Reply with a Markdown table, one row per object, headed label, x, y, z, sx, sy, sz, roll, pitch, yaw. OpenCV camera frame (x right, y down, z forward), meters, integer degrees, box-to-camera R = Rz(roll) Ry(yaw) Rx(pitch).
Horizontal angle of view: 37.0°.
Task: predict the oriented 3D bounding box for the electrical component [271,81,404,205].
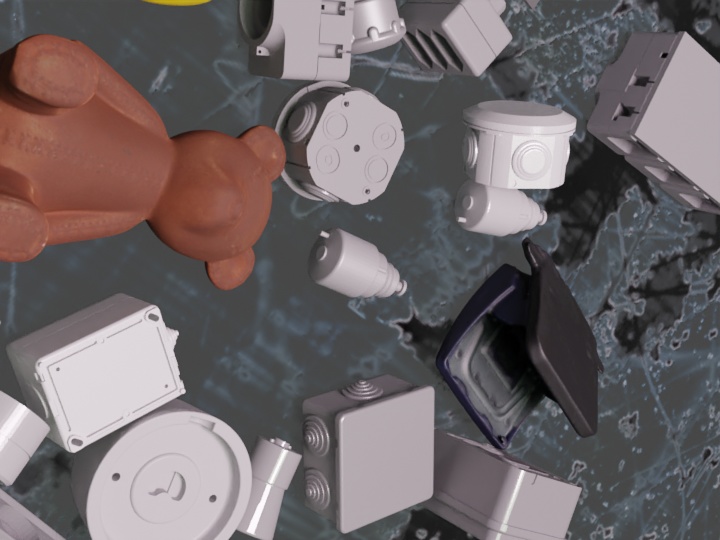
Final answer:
| label | x | y | z | sx | sy | sz | roll | pitch | yaw |
| --- | --- | --- | --- | --- | --- | --- | --- | --- | --- |
| electrical component | -0.015 | -0.083 | 0.709 | 0.080 | 0.051 | 0.080 | -9 | 107 | -31 |

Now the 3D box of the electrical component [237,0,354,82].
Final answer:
| label | x | y | z | sx | sy | sz | roll | pitch | yaw |
| --- | --- | --- | --- | --- | --- | --- | --- | --- | --- |
| electrical component | -0.040 | -0.165 | 0.672 | 0.056 | 0.050 | 0.089 | -4 | 104 | -32 |

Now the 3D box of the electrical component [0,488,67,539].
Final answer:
| label | x | y | z | sx | sy | sz | roll | pitch | yaw |
| --- | --- | --- | --- | --- | --- | --- | --- | --- | --- |
| electrical component | -0.222 | 0.170 | 0.632 | 0.063 | 0.078 | 0.121 | -40 | 121 | 0 |

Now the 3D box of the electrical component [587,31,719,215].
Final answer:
| label | x | y | z | sx | sy | sz | roll | pitch | yaw |
| --- | --- | --- | --- | --- | --- | --- | --- | --- | --- |
| electrical component | 0.262 | -0.116 | 0.869 | 0.150 | 0.062 | 0.089 | 29 | 86 | -34 |

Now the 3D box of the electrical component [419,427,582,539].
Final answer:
| label | x | y | z | sx | sy | sz | roll | pitch | yaw |
| --- | --- | --- | --- | --- | --- | --- | --- | --- | --- |
| electrical component | 0.099 | 0.167 | 0.808 | 0.078 | 0.113 | 0.057 | 22 | 87 | -34 |

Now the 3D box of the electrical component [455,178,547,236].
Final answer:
| label | x | y | z | sx | sy | sz | roll | pitch | yaw |
| --- | --- | --- | --- | --- | --- | --- | --- | --- | --- |
| electrical component | 0.107 | -0.045 | 0.803 | 0.078 | 0.040 | 0.040 | 8 | 98 | -34 |

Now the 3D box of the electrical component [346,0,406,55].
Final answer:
| label | x | y | z | sx | sy | sz | roll | pitch | yaw |
| --- | --- | --- | --- | --- | --- | --- | --- | --- | --- |
| electrical component | 0.001 | -0.174 | 0.701 | 0.048 | 0.048 | 0.062 | -22 | 107 | -26 |

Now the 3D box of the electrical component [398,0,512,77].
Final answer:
| label | x | y | z | sx | sy | sz | roll | pitch | yaw |
| --- | --- | --- | --- | --- | --- | --- | --- | --- | --- |
| electrical component | 0.073 | -0.176 | 0.732 | 0.076 | 0.066 | 0.047 | -49 | 122 | -13 |

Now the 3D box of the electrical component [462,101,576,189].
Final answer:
| label | x | y | z | sx | sy | sz | roll | pitch | yaw |
| --- | --- | --- | --- | --- | --- | --- | --- | --- | --- |
| electrical component | 0.112 | -0.091 | 0.772 | 0.080 | 0.080 | 0.051 | -8 | 112 | -31 |

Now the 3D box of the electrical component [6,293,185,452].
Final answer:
| label | x | y | z | sx | sy | sz | roll | pitch | yaw |
| --- | --- | --- | --- | --- | --- | --- | --- | --- | --- |
| electrical component | -0.156 | 0.056 | 0.654 | 0.096 | 0.061 | 0.061 | -27 | 115 | -32 |

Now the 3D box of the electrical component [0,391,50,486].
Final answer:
| label | x | y | z | sx | sy | sz | roll | pitch | yaw |
| --- | --- | --- | --- | --- | --- | --- | --- | --- | --- |
| electrical component | -0.230 | 0.051 | 0.594 | 0.138 | 0.052 | 0.073 | 39 | 65 | -17 |

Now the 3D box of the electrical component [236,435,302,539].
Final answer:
| label | x | y | z | sx | sy | sz | roll | pitch | yaw |
| --- | --- | --- | --- | --- | --- | --- | --- | --- | --- |
| electrical component | -0.068 | 0.148 | 0.743 | 0.044 | 0.044 | 0.065 | 30 | 81 | -34 |

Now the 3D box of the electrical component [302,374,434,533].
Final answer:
| label | x | y | z | sx | sy | sz | roll | pitch | yaw |
| --- | --- | --- | --- | --- | --- | --- | --- | --- | --- |
| electrical component | 0.005 | 0.128 | 0.771 | 0.100 | 0.048 | 0.099 | -12 | 109 | -39 |

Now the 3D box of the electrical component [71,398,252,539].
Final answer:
| label | x | y | z | sx | sy | sz | roll | pitch | yaw |
| --- | --- | --- | --- | --- | --- | --- | --- | --- | --- |
| electrical component | -0.131 | 0.132 | 0.685 | 0.108 | 0.060 | 0.108 | -9 | 107 | -30 |

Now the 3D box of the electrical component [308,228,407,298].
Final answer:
| label | x | y | z | sx | sy | sz | roll | pitch | yaw |
| --- | --- | --- | --- | --- | --- | --- | --- | --- | --- |
| electrical component | 0.000 | 0.000 | 0.746 | 0.078 | 0.040 | 0.040 | 24 | 89 | -35 |
